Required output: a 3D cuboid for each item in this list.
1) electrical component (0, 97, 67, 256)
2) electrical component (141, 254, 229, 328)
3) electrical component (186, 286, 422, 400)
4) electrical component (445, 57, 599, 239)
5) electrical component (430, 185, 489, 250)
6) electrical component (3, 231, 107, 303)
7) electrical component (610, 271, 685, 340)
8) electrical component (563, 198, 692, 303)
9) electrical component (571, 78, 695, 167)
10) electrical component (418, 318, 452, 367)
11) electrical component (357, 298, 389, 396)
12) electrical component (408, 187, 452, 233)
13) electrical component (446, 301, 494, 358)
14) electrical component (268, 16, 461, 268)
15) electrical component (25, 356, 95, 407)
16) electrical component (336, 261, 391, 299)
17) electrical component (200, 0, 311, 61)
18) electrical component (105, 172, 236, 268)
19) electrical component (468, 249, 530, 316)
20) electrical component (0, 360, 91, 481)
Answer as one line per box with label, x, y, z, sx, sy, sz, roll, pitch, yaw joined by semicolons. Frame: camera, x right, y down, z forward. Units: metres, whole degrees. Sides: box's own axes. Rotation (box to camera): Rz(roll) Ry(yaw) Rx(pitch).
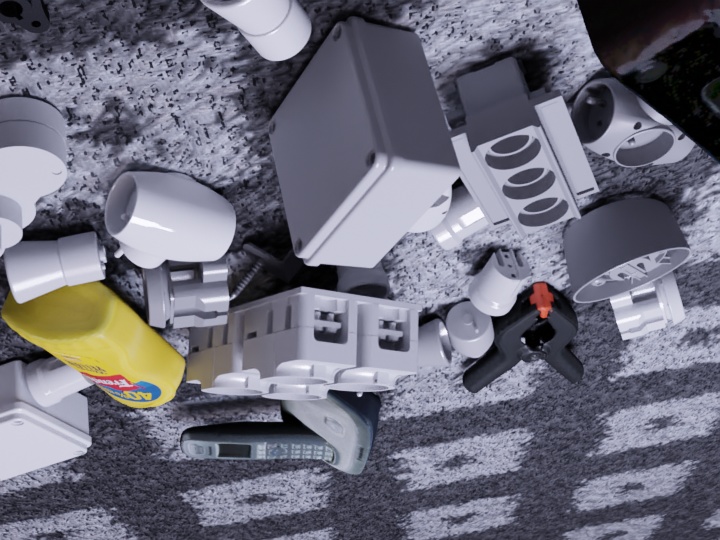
electrical component;-0.226;-0.037;0.658;0.052;0.073;0.138;15;141;-38
electrical component;-0.130;0.012;0.794;0.057;0.058;0.078;-6;150;-15
electrical component;-0.050;0.064;0.844;0.105;0.060;0.186;10;165;-33
electrical component;0.104;-0.080;0.710;0.079;0.063;0.121;-20;149;14
electrical component;0.075;-0.042;0.790;0.046;0.040;0.040;-29;147;18
electrical component;-0.211;-0.005;0.754;0.065;0.044;0.044;-12;151;-9
electrical component;0.252;0.025;0.949;0.057;0.058;0.078;-16;150;14
electrical component;0.213;-0.012;0.864;0.099;0.064;0.099;-9;150;-5
electrical component;0.194;-0.108;0.711;0.077;0.044;0.079;7;146;-30
electrical component;0.046;0.072;0.976;0.065;0.044;0.044;-14;151;15
electrical component;0.009;0.075;0.920;0.066;0.076;0.047;-28;124;27
electrical component;0.020;-0.060;0.734;0.079;0.043;0.077;-10;150;-2
electrical component;0.101;0.059;0.971;0.040;0.040;0.078;-14;151;5
electrical component;-0.001;-0.073;0.640;0.056;0.108;0.108;5;147;-31
electrical component;-0.250;0.088;0.902;0.046;0.040;0.040;-22;149;8
electrical component;0.000;0.000;0.828;0.040;0.046;0.040;-9;150;-5
electrical component;-0.053;-0.141;0.574;0.044;0.044;0.065;-20;154;15
electrical component;-0.139;-0.027;0.735;0.077;0.044;0.079;16;141;-39
electrical component;0.116;0.009;0.894;0.040;0.040;0.046;1;142;-21
electrical component;-0.311;0.134;0.942;0.109;0.056;0.108;-19;150;13
